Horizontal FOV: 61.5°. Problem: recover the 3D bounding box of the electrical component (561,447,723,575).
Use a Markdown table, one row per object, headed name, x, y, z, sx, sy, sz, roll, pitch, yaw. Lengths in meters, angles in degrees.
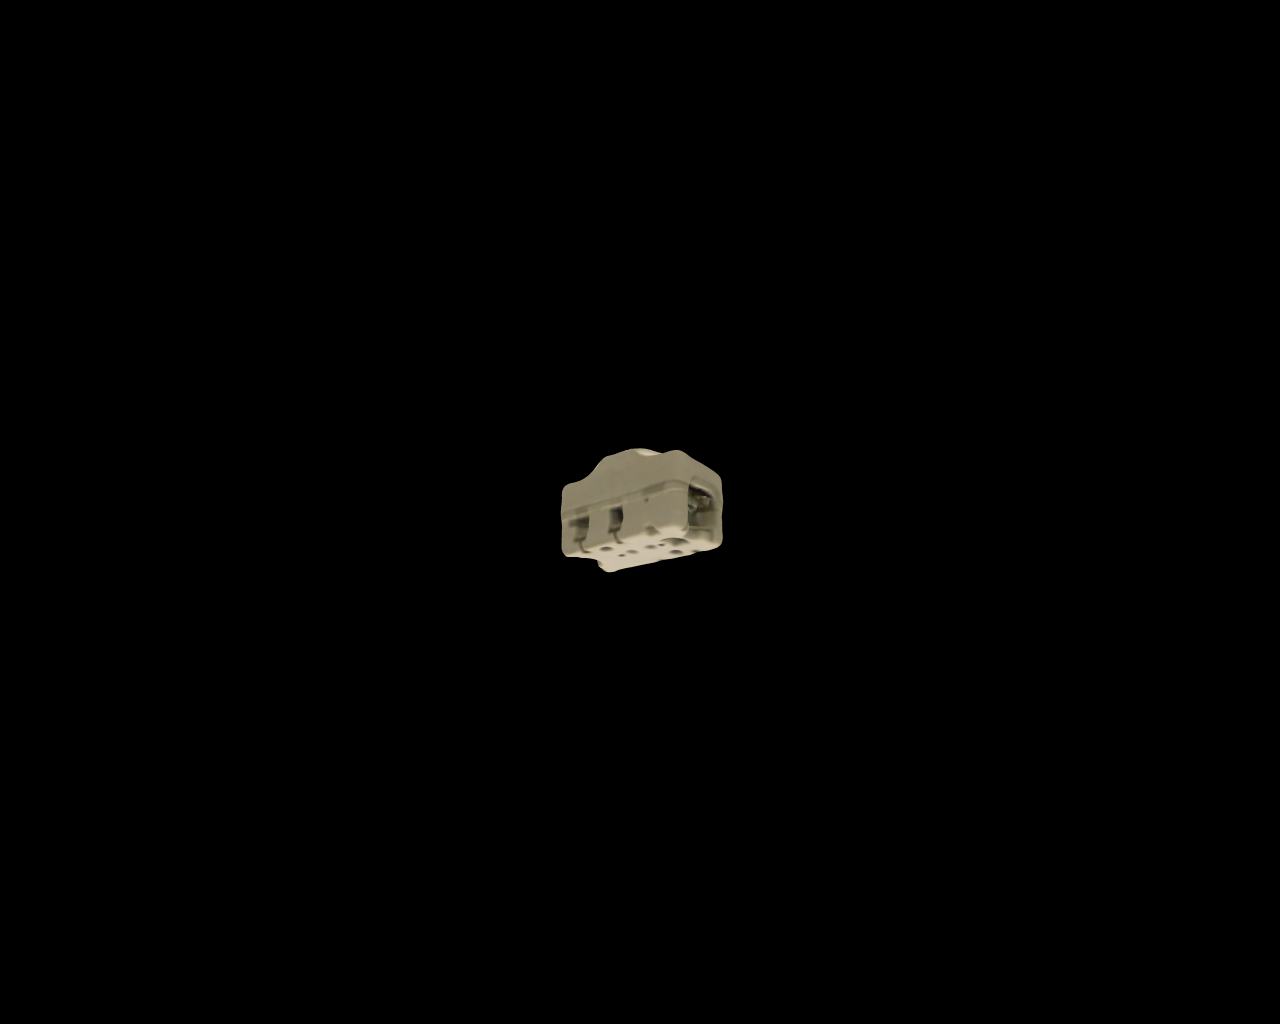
| name | x | y | z | sx | sy | sz | roll | pitch | yaw |
| --- | --- | --- | --- | --- | --- | --- | --- | --- | --- |
| electrical component | 0.001 | -0.003 | 0.650 | 0.089 | 0.056 | 0.050 | -16 | -27 | 34 |
